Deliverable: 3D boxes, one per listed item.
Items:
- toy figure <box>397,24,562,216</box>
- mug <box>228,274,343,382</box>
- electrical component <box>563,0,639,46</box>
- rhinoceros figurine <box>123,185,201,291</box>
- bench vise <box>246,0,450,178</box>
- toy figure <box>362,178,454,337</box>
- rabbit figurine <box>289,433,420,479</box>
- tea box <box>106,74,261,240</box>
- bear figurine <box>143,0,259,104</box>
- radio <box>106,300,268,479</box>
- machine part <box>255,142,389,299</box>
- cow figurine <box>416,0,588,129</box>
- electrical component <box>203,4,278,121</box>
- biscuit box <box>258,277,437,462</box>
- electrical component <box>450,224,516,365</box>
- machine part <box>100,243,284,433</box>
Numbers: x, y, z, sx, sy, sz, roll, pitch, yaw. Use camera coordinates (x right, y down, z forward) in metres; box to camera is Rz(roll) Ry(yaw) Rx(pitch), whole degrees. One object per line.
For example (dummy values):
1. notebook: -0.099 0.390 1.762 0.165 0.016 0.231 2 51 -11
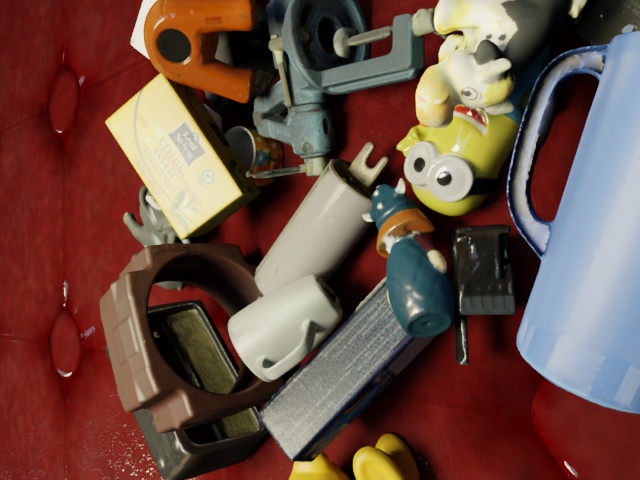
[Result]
1. toy figure: 0.147 -0.105 0.475 0.180 0.089 0.082 -61 34 10
2. mug: -0.031 0.088 0.553 0.107 0.110 0.080 -38 106 6
3. electrical component: 0.241 -0.181 0.418 0.078 0.045 0.102 -45 62 29
4. rhinoceros figurine: -0.217 -0.010 0.751 0.112 0.073 0.190 39 135 35
5. bench vise: 0.019 -0.177 0.563 0.241 0.129 0.223 3 93 45
6. toy figure: 0.079 0.012 0.490 0.064 0.057 0.154 -22 50 15
7. rabbit figurine: 0.054 0.281 0.542 0.173 0.121 0.162 9 85 26
8. tea box: -0.161 -0.097 0.638 0.098 0.068 0.169 -36 86 16
9. bear figurine: -0.130 -0.254 0.627 0.196 0.132 0.120 -87 5 -52
10. radio: -0.180 0.190 0.710 0.230 0.131 0.073 52 121 29
11. machine part: -0.001 -0.002 0.599 0.079 0.079 0.243 51 119 29
12. cow figurine: 0.136 -0.153 0.402 0.098 0.068 0.167 20 82 23
13. electrical component: -0.111 -0.246 0.713 0.115 0.058 0.134 52 120 27
14. biscuit box: 0.033 0.125 0.526 0.202 0.059 0.063 -45 59 0
15. electrical component: 0.141 0.048 0.470 0.048 0.075 0.119 -3 82 10
16. machine part: -0.142 0.109 0.634 0.087 0.201 0.201 -36 67 38
